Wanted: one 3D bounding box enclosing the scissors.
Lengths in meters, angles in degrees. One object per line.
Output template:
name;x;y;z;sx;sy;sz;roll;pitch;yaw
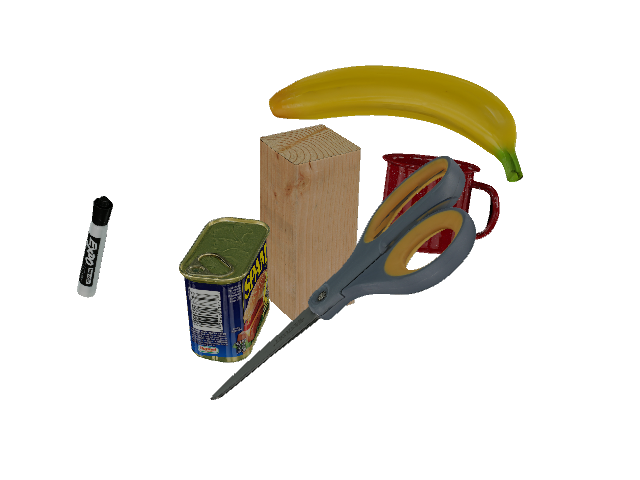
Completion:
scissors;0.015;0.036;0.599;0.016;0.202;0.096;39;4;-28

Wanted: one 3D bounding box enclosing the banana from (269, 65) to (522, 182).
banana;0.062;-0.100;0.792;0.198;0.069;0.037;16;-38;16

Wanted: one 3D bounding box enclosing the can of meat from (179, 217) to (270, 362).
can of meat;-0.077;0.041;0.900;0.057;0.084;0.102;5;30;11

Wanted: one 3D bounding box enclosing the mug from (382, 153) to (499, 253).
mug;0.112;-0.033;1.013;0.117;0.081;0.093;10;12;16

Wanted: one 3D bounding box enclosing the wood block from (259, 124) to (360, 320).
wood block;-0.015;-0.021;1.275;0.090;0.206;0.090;-15;32;-27

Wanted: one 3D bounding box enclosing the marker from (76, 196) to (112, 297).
marker;-0.223;0.006;1.057;0.020;0.121;0.020;13;36;-10
